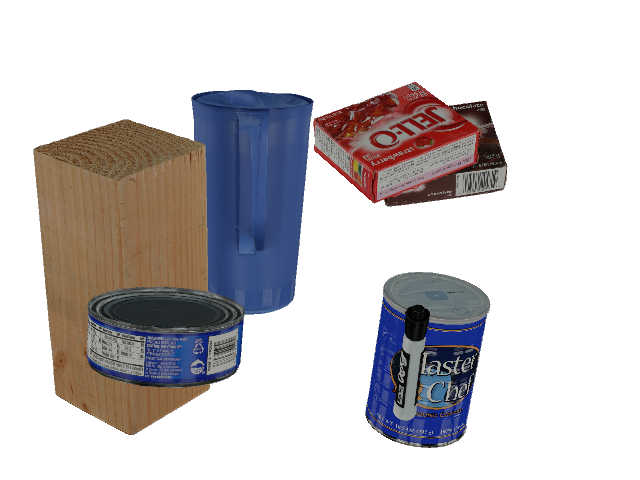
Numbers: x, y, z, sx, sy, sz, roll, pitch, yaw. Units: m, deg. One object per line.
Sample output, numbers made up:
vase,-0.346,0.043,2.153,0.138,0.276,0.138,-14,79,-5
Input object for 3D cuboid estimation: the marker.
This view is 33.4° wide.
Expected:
marker,0.071,0.096,0.836,0.020,0.121,0.020,2,42,-2

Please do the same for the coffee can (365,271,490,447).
coffee can,0.103,0.115,1.042,0.103,0.140,0.103,6,22,-3

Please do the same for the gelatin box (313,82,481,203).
gelatin box,0.051,-0.068,0.715,0.089,0.030,0.073,-23,44,-23

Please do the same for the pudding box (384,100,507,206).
pudding box,0.107,-0.081,0.982,0.113,0.090,0.039,-7,-40,-2

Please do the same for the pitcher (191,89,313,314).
pitcher,-0.079,-0.043,1.188,0.145,0.243,0.148,15,20,39

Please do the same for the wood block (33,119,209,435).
wood block,-0.144,0.026,0.798,0.090,0.206,0.090,20,31,33

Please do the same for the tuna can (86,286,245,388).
tuna can,-0.085,0.052,0.587,0.086,0.034,0.086,4,11,-1
